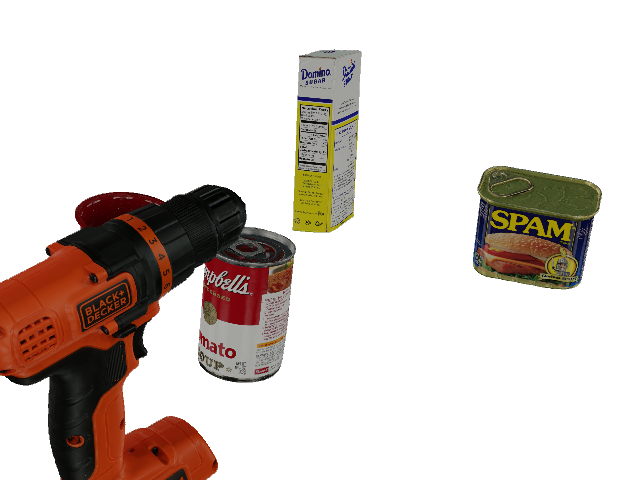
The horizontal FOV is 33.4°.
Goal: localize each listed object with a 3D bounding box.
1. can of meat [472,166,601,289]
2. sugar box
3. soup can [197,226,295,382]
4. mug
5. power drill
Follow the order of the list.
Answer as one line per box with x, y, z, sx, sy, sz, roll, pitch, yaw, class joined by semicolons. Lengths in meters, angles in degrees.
0.184;-0.009;0.926;0.102;0.084;0.057;11;38;14;can of meat
0.007;-0.102;1.082;0.048;0.176;0.093;5;14;17;sugar box
-0.058;0.049;0.821;0.068;0.102;0.068;6;23;-3;soup can
-0.183;0.017;0.981;0.093;0.081;0.117;9;28;2;mug
-0.110;0.073;0.633;0.184;0.188;0.057;-29;38;-35;power drill
